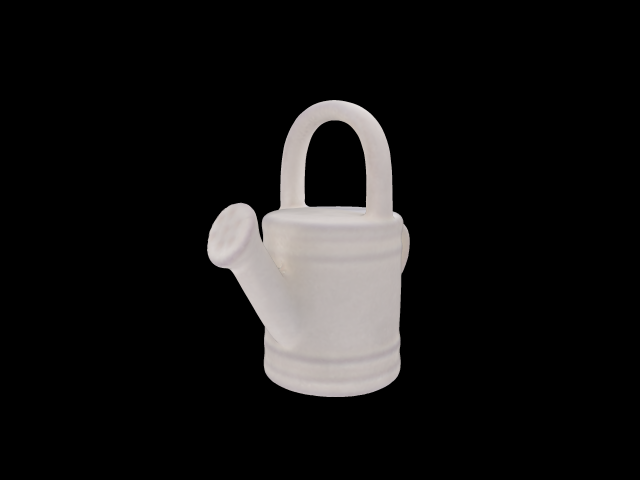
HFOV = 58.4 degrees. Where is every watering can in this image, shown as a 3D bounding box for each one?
[{"bbox_3d":[0.005,0.002,0.399,0.100,0.194,0.173,4,11,23],"label":"watering can"}]
